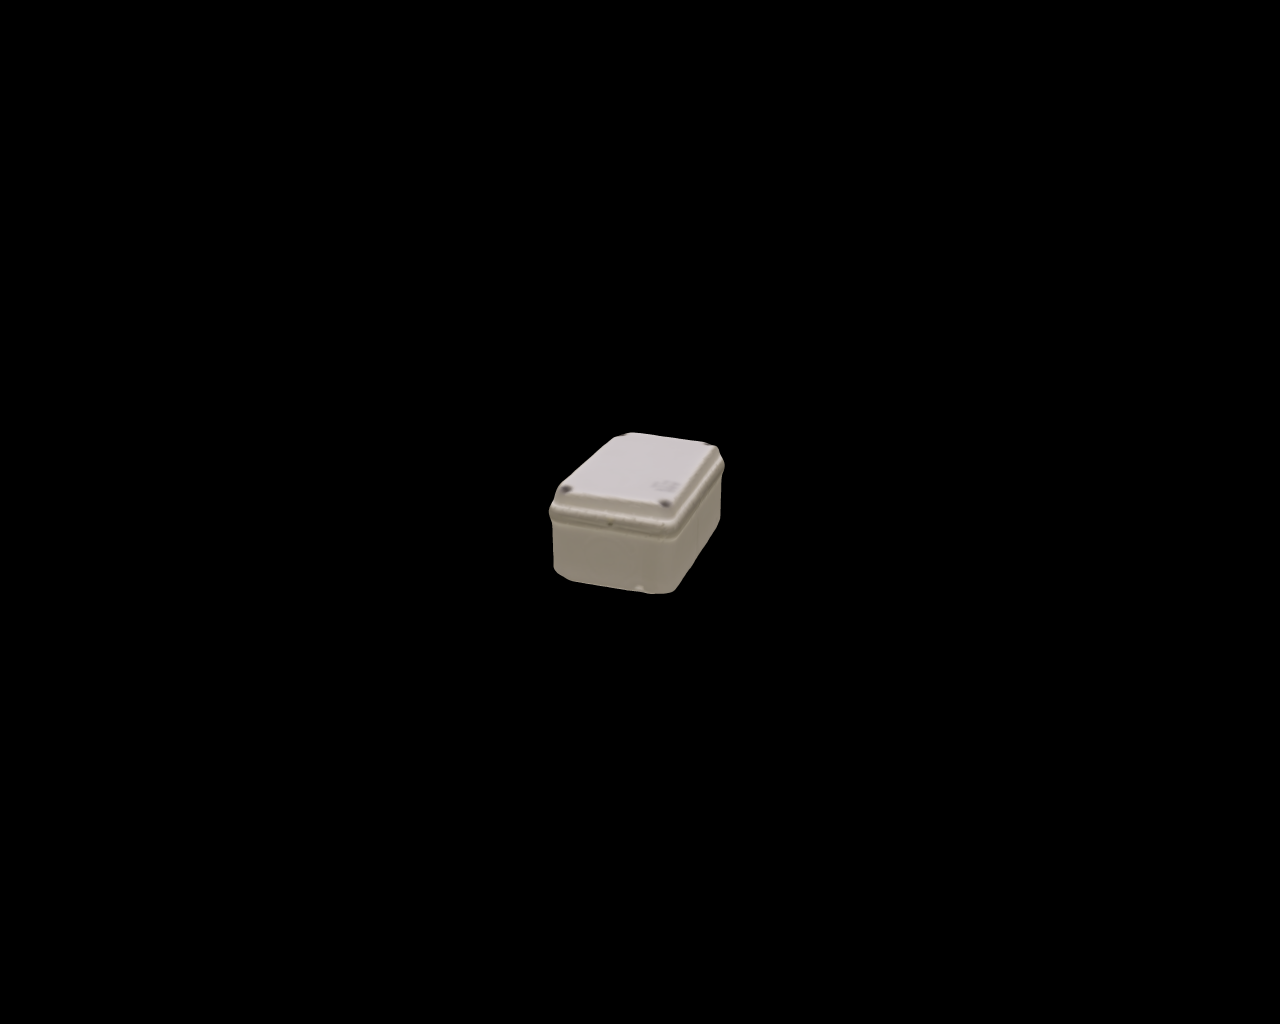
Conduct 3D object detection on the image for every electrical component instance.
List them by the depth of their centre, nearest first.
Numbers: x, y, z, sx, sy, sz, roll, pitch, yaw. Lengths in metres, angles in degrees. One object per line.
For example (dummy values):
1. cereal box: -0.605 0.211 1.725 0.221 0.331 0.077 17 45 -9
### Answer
1. electrical component: 0.001 -0.003 0.650 0.078 0.057 0.113 8 26 18
